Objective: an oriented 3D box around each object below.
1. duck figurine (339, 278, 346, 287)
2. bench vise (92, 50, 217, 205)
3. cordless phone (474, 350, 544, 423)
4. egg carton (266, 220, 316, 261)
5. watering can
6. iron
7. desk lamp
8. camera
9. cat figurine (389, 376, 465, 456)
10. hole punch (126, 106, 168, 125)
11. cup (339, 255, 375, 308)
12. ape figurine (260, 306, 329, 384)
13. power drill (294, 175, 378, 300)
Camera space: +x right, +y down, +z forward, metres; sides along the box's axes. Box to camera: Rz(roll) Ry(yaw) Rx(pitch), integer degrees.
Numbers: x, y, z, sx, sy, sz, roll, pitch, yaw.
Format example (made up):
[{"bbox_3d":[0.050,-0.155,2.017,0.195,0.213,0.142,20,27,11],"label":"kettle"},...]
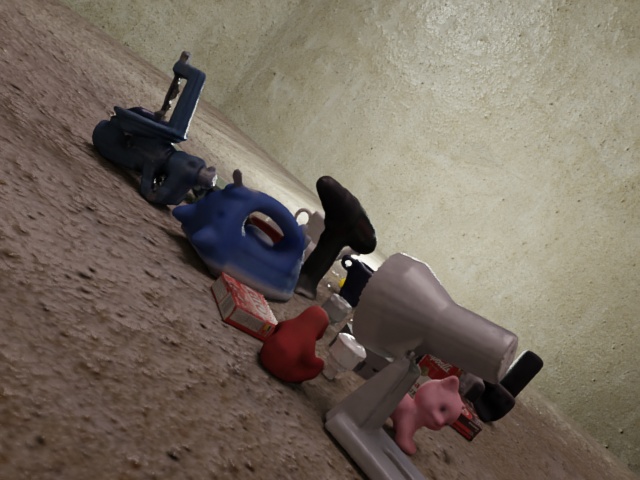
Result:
[{"bbox_3d":[0.107,0.109,1.405,0.104,0.086,0.078,45,9,38],"label":"duck figurine"},{"bbox_3d":[-0.231,-0.177,0.923,0.208,0.219,0.121,38,7,-8],"label":"bench vise"},{"bbox_3d":[0.392,0.300,1.280,0.147,0.185,0.094,41,7,16],"label":"cordless phone"},{"bbox_3d":[-0.057,0.019,1.194,0.150,0.069,0.107,41,7,16],"label":"egg carton"},{"bbox_3d":[0.023,-0.020,1.339,0.173,0.194,0.100,35,8,-31],"label":"watering can"},{"bbox_3d":[-0.089,-0.001,0.875,0.259,0.141,0.118,32,10,-46],"label":"iron"},{"bbox_3d":[0.104,0.148,0.647,0.202,0.213,0.118,43,8,30],"label":"desk lamp"},{"bbox_3d":[0.267,0.264,1.204,0.137,0.100,0.143,36,8,-22],"label":"camera"},{"bbox_3d":[0.132,0.214,0.762,0.128,0.117,0.067,39,7,-5],"label":"cat figurine"},{"bbox_3d":[-0.339,-0.212,1.104,0.109,0.091,0.100,34,9,-39],"label":"hole punch"},{"bbox_3d":[0.078,0.097,1.297,0.118,0.095,0.091,38,7,-14],"label":"cup"},{"bbox_3d":[-0.023,0.118,0.675,0.077,0.092,0.076,45,9,38],"label":"ape figurine"},{"bbox_3d":[0.010,0.004,1.072,0.075,0.208,0.231,45,9,37],"label":"power drill"}]
